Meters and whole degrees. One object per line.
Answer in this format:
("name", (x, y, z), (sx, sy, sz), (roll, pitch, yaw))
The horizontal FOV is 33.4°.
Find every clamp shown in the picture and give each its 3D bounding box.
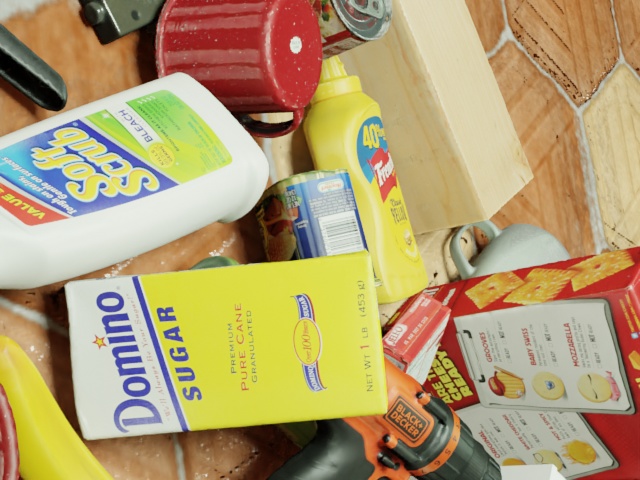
("clamp", (-0.221, -0.122, 0.573), (0.171, 0.039, 0.120), (57, 40, -12))

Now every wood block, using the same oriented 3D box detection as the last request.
("wood block", (0.083, -0.119, 0.870), (0.090, 0.090, 0.206), (-38, 109, -46))

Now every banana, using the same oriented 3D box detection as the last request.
("banana", (-0.128, 0.132, 0.589), (0.197, 0.070, 0.037), (51, 34, -16))

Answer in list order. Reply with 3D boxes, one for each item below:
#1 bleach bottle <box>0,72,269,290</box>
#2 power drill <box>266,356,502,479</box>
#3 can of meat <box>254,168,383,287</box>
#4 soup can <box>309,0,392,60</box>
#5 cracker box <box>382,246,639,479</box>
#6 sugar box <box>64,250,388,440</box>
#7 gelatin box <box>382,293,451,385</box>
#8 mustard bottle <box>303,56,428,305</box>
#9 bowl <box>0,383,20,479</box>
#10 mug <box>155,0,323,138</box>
("bleach bottle", (-0.145, -0.017, 0.599), (0.102, 0.068, 0.250), (48, 44, 10))
("power drill", (0.018, 0.173, 0.685), (0.184, 0.057, 0.187), (43, 80, -28))
("can of meat", (-0.005, 0.001, 0.734), (0.057, 0.102, 0.084), (-13, 86, -19))
("soup can", (-0.008, -0.162, 0.770), (0.068, 0.102, 0.068), (15, 69, -45))
("cracker box", (0.179, 0.103, 0.824), (0.072, 0.214, 0.164), (-44, 113, -46))
("sugar box", (-0.053, 0.060, 0.613), (0.048, 0.176, 0.093), (9, 74, -88))
("gelatin box", (0.060, 0.093, 0.799), (0.073, 0.030, 0.089), (-43, 155, -45))
("mustard bottle", (0.029, -0.047, 0.812), (0.096, 0.058, 0.191), (-18, 93, -67))
("bowl", (-0.224, 0.108, 0.497), (0.161, 0.055, 0.162), (15, 69, -45))
("mug", (-0.047, -0.116, 0.718), (0.093, 0.082, 0.117), (-62, 143, -41))
